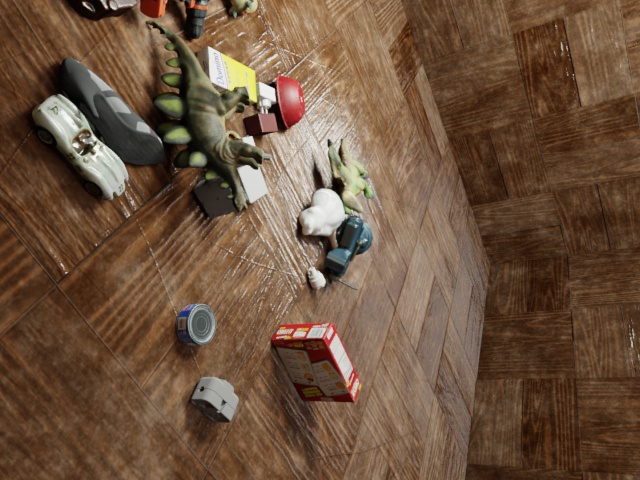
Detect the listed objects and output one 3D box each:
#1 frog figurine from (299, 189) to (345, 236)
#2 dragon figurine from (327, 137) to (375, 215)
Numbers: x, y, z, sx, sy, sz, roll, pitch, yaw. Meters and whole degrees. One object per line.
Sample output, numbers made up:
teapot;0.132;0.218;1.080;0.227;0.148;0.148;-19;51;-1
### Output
frog figurine;0.005;-0.077;1.527;0.161;0.123;0.135;-48;142;-68
dragon figurine;0.081;-0.240;1.674;0.238;0.122;0.419;55;18;-56
